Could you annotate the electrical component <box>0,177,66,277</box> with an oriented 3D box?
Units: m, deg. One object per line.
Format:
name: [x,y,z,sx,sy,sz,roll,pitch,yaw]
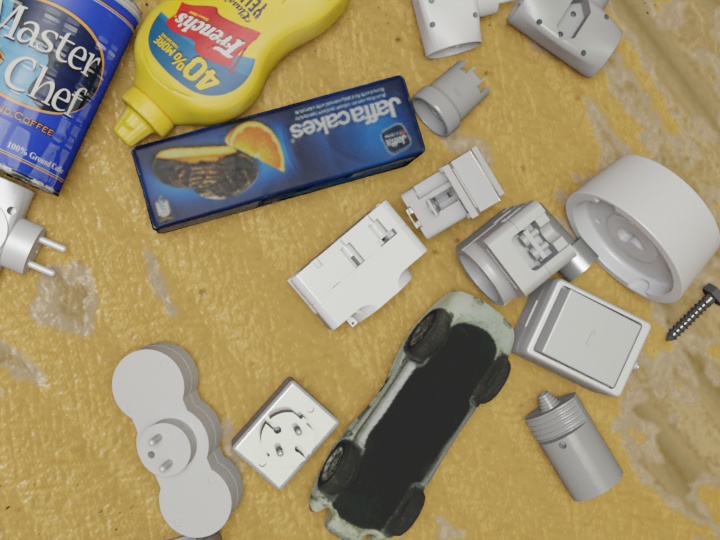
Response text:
electrical component: [-0.248,-0.021,0.755,0.079,0.044,0.077,24,86,-7]

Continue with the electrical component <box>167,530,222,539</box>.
electrical component: [-0.160,0.248,0.752,0.150,0.062,0.089,-15,91,-8]

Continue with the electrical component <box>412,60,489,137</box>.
electrical component: [0.068,-0.128,0.802,0.046,0.040,0.040,-43,94,-12]

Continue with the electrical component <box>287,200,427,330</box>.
electrical component: [0.000,0.000,0.784,0.089,0.050,0.055,-40,94,-6]

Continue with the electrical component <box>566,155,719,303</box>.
electrical component: [0.212,-0.035,0.787,0.060,0.108,0.108,-43,94,-12]

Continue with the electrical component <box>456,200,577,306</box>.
electrical component: [0.108,-0.011,0.778,0.056,0.089,0.050,-38,94,-7]

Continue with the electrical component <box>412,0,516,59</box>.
electrical component: [0.078,-0.205,0.801,0.079,0.043,0.077,-14,91,-7]

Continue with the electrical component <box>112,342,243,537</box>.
electrical component: [-0.130,0.120,0.747,0.052,0.074,0.138,-22,92,8]

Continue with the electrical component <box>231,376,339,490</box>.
electrical component: [-0.052,0.117,0.762,0.047,0.077,0.065,42,84,-5]

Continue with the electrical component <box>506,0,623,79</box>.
electrical component: [0.164,-0.199,0.813,0.077,0.043,0.079,33,84,-6]

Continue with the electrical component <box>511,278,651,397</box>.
electrical component: [0.169,0.053,0.800,0.096,0.061,0.061,26,86,-6]

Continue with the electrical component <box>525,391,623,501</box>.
electrical component: [0.158,0.127,0.806,0.043,0.043,0.081,-32,93,-7]

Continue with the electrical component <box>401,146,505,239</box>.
electrical component: [0.067,-0.055,0.785,0.064,0.081,0.042,-30,93,15]
